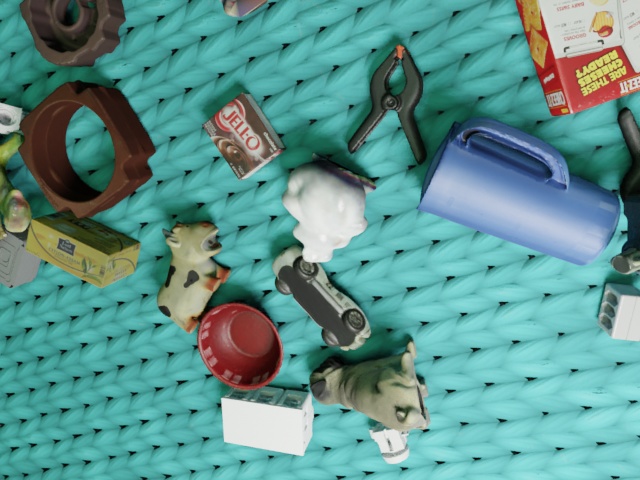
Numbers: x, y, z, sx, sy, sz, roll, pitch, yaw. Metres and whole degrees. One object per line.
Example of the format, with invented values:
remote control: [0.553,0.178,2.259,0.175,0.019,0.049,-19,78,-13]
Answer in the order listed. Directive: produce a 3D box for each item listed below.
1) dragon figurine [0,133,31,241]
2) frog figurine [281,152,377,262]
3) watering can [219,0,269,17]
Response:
dragon figurine: [-0.659,-0.088,0.955,0.410,0.122,0.242,3,93,31]
frog figurine: [0.002,-0.040,0.788,0.137,0.124,0.158,24,98,-10]
watering can: [-0.100,-0.472,0.727,0.344,0.105,0.224,-37,91,20]
